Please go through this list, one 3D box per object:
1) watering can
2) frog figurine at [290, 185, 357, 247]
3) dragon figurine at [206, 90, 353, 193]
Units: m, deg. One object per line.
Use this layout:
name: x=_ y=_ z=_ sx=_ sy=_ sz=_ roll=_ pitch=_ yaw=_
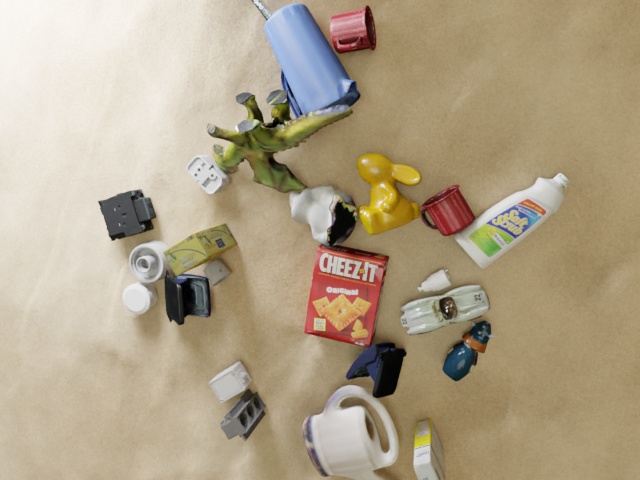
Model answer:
watering can: x=0.089 y=0.520 z=1.237 sx=0.223 sy=0.105 sz=0.347 roll=-18 pitch=94 yaw=17
frog figurine: x=0.004 y=-0.060 z=1.194 sx=0.160 sy=0.124 sz=0.135 roll=18 pitch=120 yaw=48
dragon figurine: x=-0.094 y=-0.201 z=1.153 sx=0.411 sy=0.125 sz=0.237 roll=7 pitch=146 yaw=26
